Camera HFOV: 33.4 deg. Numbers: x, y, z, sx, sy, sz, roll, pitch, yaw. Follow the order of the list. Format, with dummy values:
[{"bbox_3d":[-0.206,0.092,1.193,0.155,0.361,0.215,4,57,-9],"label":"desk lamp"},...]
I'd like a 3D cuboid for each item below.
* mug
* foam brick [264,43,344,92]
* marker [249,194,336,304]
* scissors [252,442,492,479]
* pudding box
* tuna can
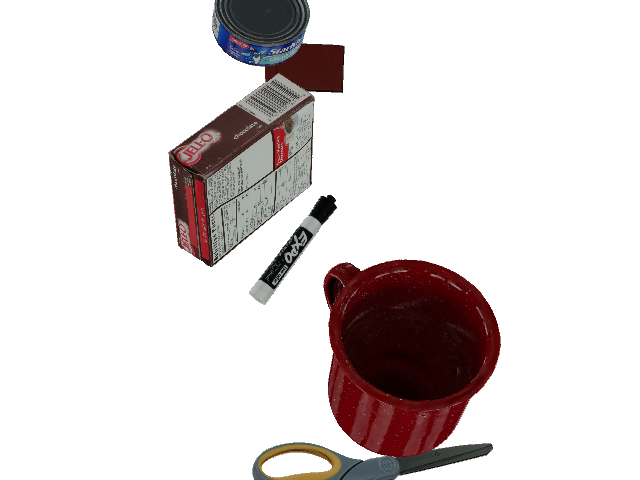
[{"bbox_3d":[0.040,0.063,0.609,0.093,0.117,0.081,-32,-26,-24],"label":"mug"},{"bbox_3d":[-0.018,-0.188,1.158,0.078,0.051,0.053,0,11,-15],"label":"foam brick"},{"bbox_3d":[-0.024,0.007,0.992,0.020,0.121,0.020,34,-15,10],"label":"marker"},{"bbox_3d":[0.047,0.198,0.847,0.201,0.096,0.016,4,-44,-8],"label":"scissors"},{"bbox_3d":[-0.052,-0.048,0.738,0.039,0.090,0.113,35,55,25],"label":"pudding box"},{"bbox_3d":[-0.054,-0.199,0.959,0.086,0.086,0.034,0,-29,-13],"label":"tuna can"}]
